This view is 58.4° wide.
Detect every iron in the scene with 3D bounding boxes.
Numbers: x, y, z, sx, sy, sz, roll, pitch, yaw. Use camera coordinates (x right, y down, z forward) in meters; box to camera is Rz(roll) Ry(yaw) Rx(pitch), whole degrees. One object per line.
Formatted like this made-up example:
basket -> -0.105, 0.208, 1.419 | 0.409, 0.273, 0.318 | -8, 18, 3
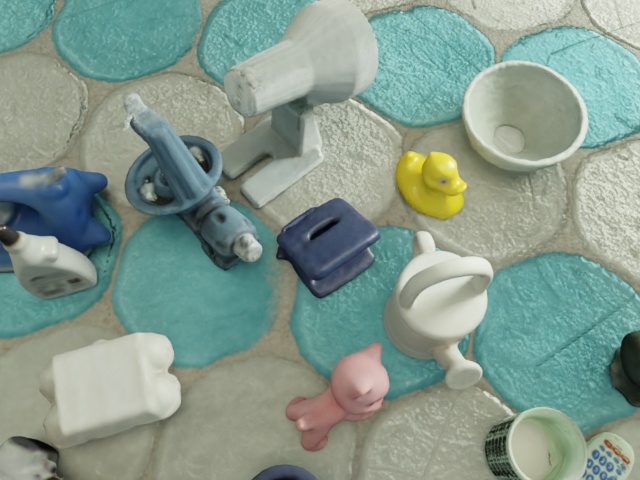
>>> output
iron -> -0.395, -0.033, 0.685 | 0.258, 0.141, 0.118 | -11, 68, -5

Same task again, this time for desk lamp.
desk lamp -> -0.036, -0.169, 0.707 | 0.203, 0.213, 0.117 | -40, 74, -15

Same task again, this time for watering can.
watering can -> 0.133, 0.070, 0.624 | 0.101, 0.194, 0.172 | -30, 71, -12

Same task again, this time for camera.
camera -> -0.297, 0.289, 0.577 | 0.136, 0.101, 0.143 | 22, 69, 8

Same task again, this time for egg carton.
egg carton -> -0.235, 0.166, 0.646 | 0.150, 0.069, 0.107 | -16, 69, -7

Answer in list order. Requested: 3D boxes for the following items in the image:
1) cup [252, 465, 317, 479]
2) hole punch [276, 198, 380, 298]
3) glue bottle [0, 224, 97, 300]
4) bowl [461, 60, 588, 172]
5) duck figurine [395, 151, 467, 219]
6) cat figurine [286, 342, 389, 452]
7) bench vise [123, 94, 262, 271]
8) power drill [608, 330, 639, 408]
cup -> -0.046, 0.288, 0.586 | 0.118, 0.095, 0.091 | -35, 72, -14
hole punch -> 0.006, 0.003, 0.705 | 0.109, 0.091, 0.101 | -34, 72, -14
glue bottle -> -0.317, 0.021, 0.647 | 0.078, 0.173, 0.037 | -14, 69, -6
bowl -> 0.269, -0.156, 0.783 | 0.167, 0.075, 0.167 | 0, 68, -1
duck figurine -> 0.148, -0.084, 0.745 | 0.077, 0.086, 0.104 | -41, 74, -16
cat figurine -> 0.024, 0.170, 0.622 | 0.128, 0.118, 0.067 | -32, 72, -13
bench vise -> -0.142, -0.070, 0.662 | 0.207, 0.220, 0.121 | 25, 70, 9
power drill -> 0.413, 0.124, 0.600 | 0.229, 0.208, 0.075 | -5, 68, -3
